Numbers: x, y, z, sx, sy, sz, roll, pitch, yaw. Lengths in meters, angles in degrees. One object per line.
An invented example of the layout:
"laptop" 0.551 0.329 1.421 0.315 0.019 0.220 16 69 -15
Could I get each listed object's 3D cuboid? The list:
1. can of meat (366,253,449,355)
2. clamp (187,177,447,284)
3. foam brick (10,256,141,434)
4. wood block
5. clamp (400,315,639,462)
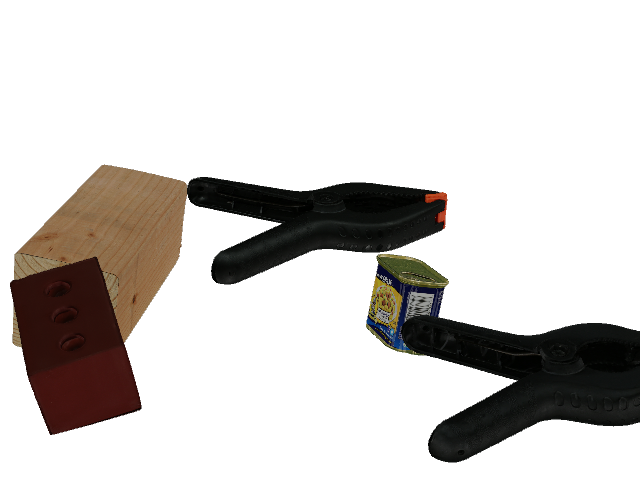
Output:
"can of meat" 0.092 0.070 1.168 0.057 0.084 0.102 6 13 -20
"clamp" -0.004 -0.021 0.852 0.209 0.036 0.165 -8 28 -18
"foam brick" -0.137 0.058 0.593 0.053 0.051 0.078 -16 43 -13
"wood block" -0.194 0.015 0.967 0.090 0.091 0.206 12 26 4
"clamp" 0.131 0.084 0.612 0.171 0.039 0.120 -1 36 6
